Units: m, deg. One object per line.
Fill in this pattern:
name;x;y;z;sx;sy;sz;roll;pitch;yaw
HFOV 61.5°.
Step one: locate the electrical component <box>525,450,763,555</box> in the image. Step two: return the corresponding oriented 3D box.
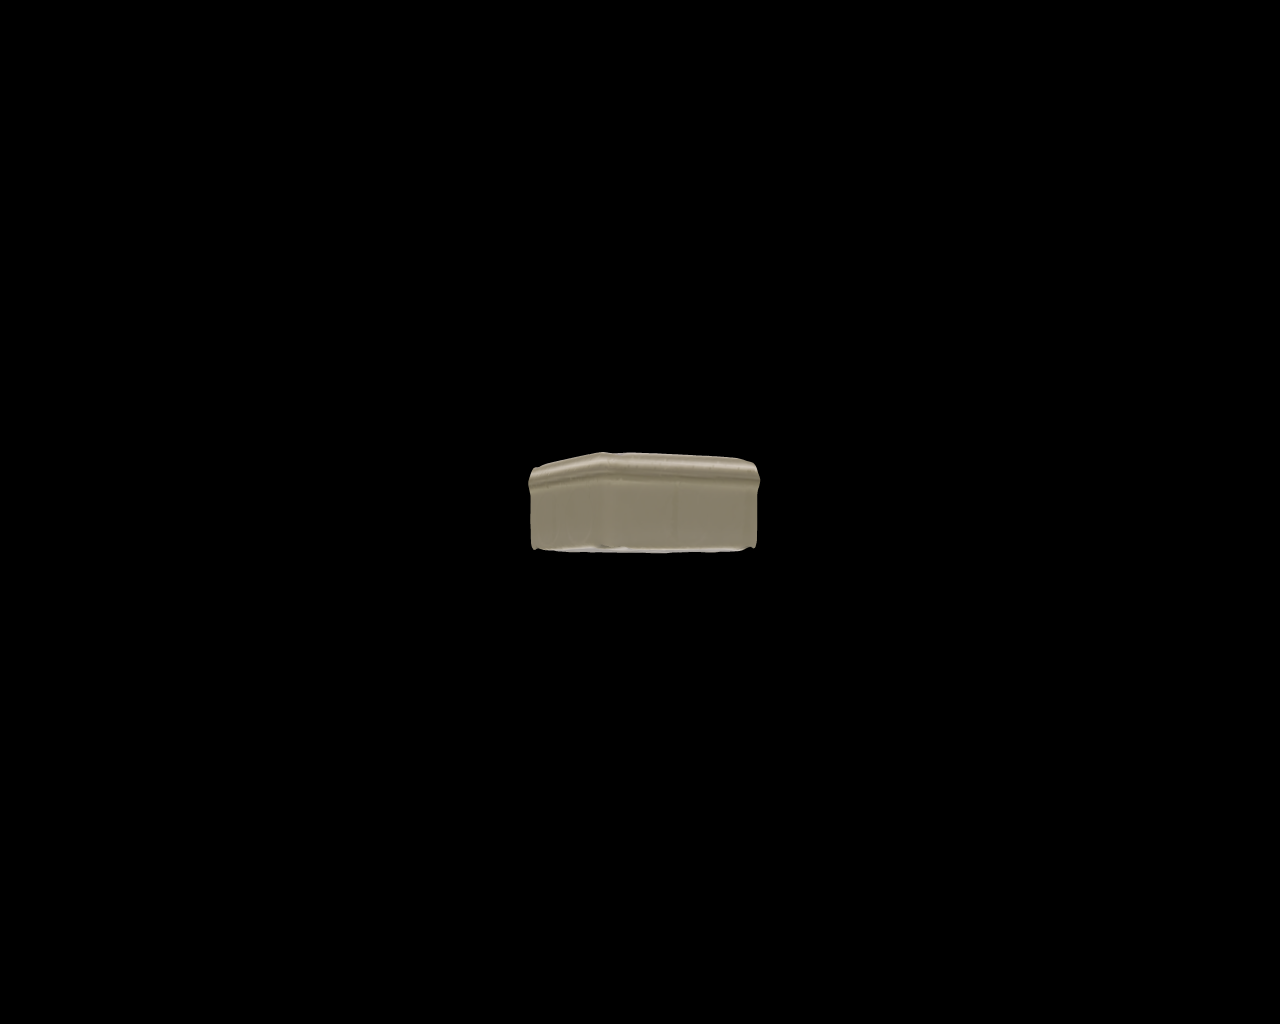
electrical component;0.001;-0.003;0.650;0.109;0.056;0.108;2;-3;-31
